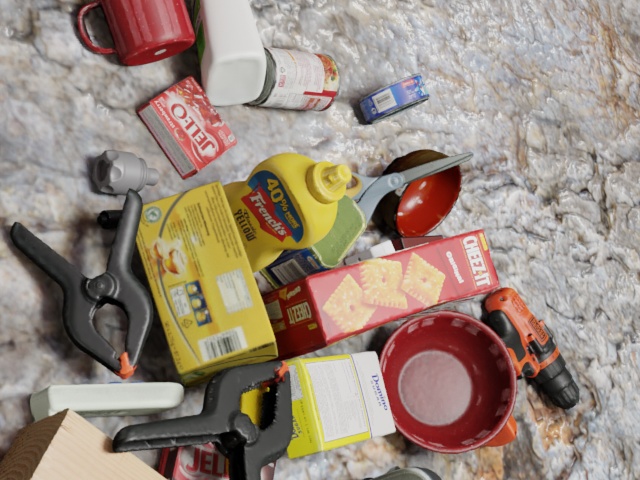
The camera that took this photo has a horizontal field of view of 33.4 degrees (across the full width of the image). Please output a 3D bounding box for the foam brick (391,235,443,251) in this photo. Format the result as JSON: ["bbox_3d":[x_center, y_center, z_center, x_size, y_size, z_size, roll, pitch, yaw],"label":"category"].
[{"bbox_3d":[0.111,0.026,1.275,0.078,0.053,0.051,-3,74,-44],"label":"foam brick"}]

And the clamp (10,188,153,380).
[{"bbox_3d":[-0.189,0.036,0.955,0.120,0.039,0.171,-27,81,-9],"label":"clamp"}]

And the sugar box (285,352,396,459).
[{"bbox_3d":[0.015,0.166,1.094,0.176,0.048,0.093,10,64,-64],"label":"sugar box"}]

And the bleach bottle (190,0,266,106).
[{"bbox_3d":[-0.118,-0.280,1.178,0.068,0.103,0.251,-9,67,-14],"label":"bleach bottle"}]

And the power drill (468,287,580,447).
[{"bbox_3d":[0.242,0.174,1.332,0.184,0.057,0.187,54,42,-6],"label":"power drill"}]

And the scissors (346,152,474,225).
[{"bbox_3d":[0.079,-0.047,1.222,0.201,0.016,0.096,-4,93,-3],"label":"scissors"}]

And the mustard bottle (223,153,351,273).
[{"bbox_3d":[-0.038,-0.033,1.061,0.058,0.192,0.096,-28,92,-46],"label":"mustard bottle"}]

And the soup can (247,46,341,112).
[{"bbox_3d":[-0.035,-0.184,1.220,0.102,0.069,0.068,-2,73,-43],"label":"soup can"}]

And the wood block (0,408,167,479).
[{"bbox_3d":[-0.170,0.242,0.890,0.206,0.090,0.090,42,47,-21],"label":"wood block"}]

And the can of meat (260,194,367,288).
[{"bbox_3d":[-0.008,0.001,1.152,0.057,0.084,0.102,51,46,-14],"label":"can of meat"}]

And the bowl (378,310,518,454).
[{"bbox_3d":[0.138,0.163,1.209,0.162,0.055,0.162,2,73,-8],"label":"bowl"}]

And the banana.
[{"bbox_3d":[-0.079,0.145,1.030,0.069,0.037,0.198,5,46,-29],"label":"banana"}]

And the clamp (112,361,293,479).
[{"bbox_3d":[-0.070,0.182,0.934,0.164,0.036,0.209,51,35,-2],"label":"clamp"}]

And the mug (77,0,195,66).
[{"bbox_3d":[-0.189,-0.226,1.090,0.117,0.093,0.081,-19,90,-15],"label":"mug"}]

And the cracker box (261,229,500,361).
[{"bbox_3d":[0.049,0.060,1.087,0.213,0.164,0.072,-14,84,-30],"label":"cracker box"}]

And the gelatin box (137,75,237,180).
[{"bbox_3d":[-0.138,-0.119,1.122,0.089,0.030,0.073,56,45,-9],"label":"gelatin box"}]

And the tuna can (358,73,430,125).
[{"bbox_3d":[0.092,-0.174,1.322,0.085,0.086,0.034,-24,91,-46],"label":"tuna can"}]

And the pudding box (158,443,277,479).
[{"bbox_3d":[-0.098,0.228,0.999,0.113,0.039,0.090,31,52,-31],"label":"pudding box"}]

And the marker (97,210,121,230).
[{"bbox_3d":[-0.168,-0.026,1.060,0.120,0.020,0.020,-10,79,-45],"label":"marker"}]
